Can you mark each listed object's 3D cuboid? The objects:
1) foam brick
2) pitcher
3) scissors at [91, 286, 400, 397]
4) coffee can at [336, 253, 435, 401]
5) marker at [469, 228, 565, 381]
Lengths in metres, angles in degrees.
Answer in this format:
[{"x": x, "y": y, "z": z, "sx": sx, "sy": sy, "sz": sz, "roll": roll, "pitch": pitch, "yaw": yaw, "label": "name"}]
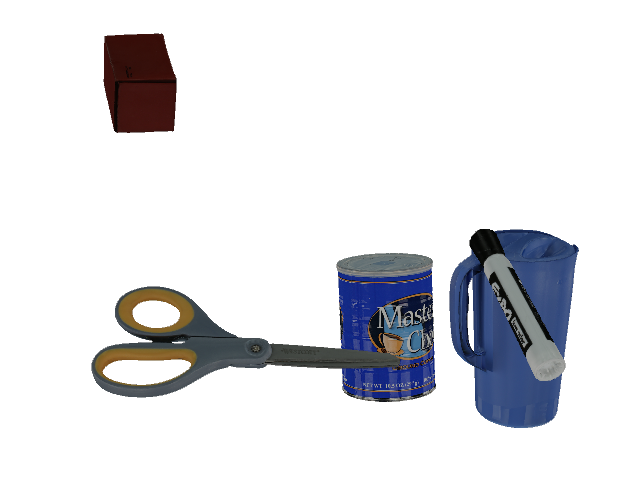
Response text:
[{"x": -0.155, "y": -0.135, "z": 0.909, "sx": 0.053, "sy": 0.051, "sz": 0.078, "roll": -4, "pitch": 41, "yaw": -15, "label": "foam brick"}, {"x": 0.249, "y": 0.116, "z": 1.378, "sx": 0.149, "sy": 0.243, "sz": 0.144, "roll": 5, "pitch": 18, "yaw": 16, "label": "pitcher"}, {"x": -0.055, "y": 0.062, "z": 0.725, "sx": 0.201, "sy": 0.096, "sz": 0.016, "roll": -8, "pitch": -42, "yaw": -11, "label": "scissors"}, {"x": 0.071, "y": 0.091, "z": 1.149, "sx": 0.103, "sy": 0.140, "sz": 0.103, "roll": -3, "pitch": 9, "yaw": 0, "label": "coffee can"}, {"x": 0.116, "y": 0.034, "z": 0.644, "sx": 0.020, "sy": 0.020, "sz": 0.121, "roll": 0, "pitch": 40, "yaw": -16, "label": "marker"}]
